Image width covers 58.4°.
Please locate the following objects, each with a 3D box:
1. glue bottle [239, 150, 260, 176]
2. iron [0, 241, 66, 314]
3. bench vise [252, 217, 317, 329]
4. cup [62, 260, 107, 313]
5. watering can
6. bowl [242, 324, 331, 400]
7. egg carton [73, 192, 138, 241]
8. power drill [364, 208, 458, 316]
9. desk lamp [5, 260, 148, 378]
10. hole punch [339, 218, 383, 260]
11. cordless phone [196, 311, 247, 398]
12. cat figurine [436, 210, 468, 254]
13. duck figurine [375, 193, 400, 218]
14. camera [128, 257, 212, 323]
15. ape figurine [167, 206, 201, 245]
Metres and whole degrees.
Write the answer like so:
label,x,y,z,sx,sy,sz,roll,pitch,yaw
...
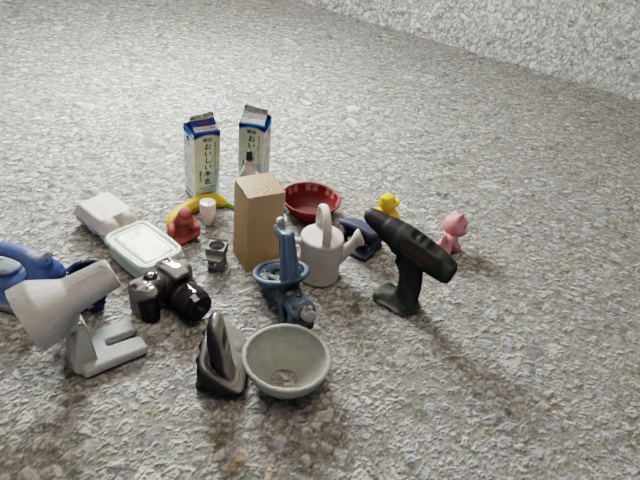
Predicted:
label,x,y,z,sx,sy,sz,roll,pitch,yaw
glue bottle,-0.186,-0.158,1.499,0.078,0.173,0.037,25,40,21
iron,-0.638,0.056,1.161,0.258,0.141,0.118,11,37,4
bench vise,-0.055,0.072,1.187,0.206,0.220,0.122,34,44,30
cup,-0.478,0.108,1.162,0.091,0.095,0.118,26,41,22
watering can,0.012,0.003,1.310,0.173,0.194,0.100,-15,43,-27
bowl,-0.064,0.242,1.084,0.167,0.075,0.167,5,37,-4
egg carton,-0.517,-0.055,1.388,0.150,0.069,0.107,31,43,27
power drill,0.181,0.056,1.261,0.229,0.208,0.076,26,41,22
desk lamp,-0.433,0.140,1.031,0.204,0.213,0.117,-20,45,-32
hole punch,0.104,-0.020,1.442,0.108,0.091,0.101,27,41,23
cordless phone,-0.177,0.182,1.049,0.094,0.185,0.147,3,38,-6
cat figurine,0.335,-0.019,1.464,0.067,0.118,0.128,26,41,22
duck figurine,0.172,-0.085,1.544,0.105,0.086,0.077,-12,42,-25
camera,-0.303,0.110,1.189,0.136,0.101,0.143,33,44,29
ape figurine,-0.328,-0.039,1.385,0.078,0.092,0.076,6,37,-2
